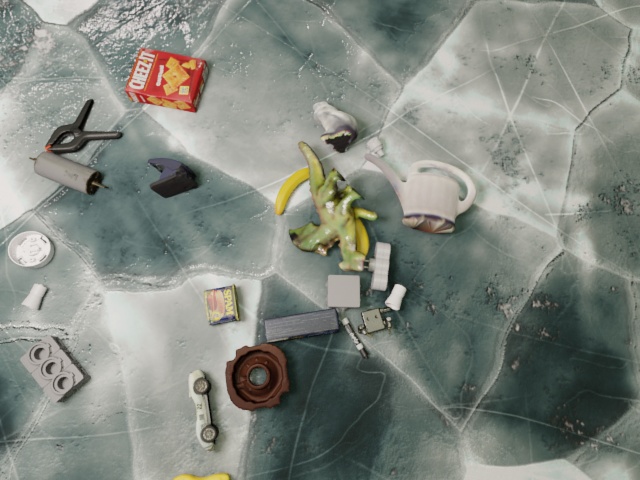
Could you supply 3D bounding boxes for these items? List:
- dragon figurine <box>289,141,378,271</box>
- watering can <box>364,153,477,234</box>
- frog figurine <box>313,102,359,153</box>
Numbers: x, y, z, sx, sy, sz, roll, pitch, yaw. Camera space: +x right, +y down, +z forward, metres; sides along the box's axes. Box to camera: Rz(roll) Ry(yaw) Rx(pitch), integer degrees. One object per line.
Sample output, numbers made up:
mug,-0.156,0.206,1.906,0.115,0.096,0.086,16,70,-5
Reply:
dragon figurine,0.004,-0.074,1.470,0.242,0.121,0.415,-46,68,5
watering can,0.287,-0.137,1.516,0.348,0.102,0.228,11,73,0
frog figurine,0.048,-0.366,1.578,0.137,0.120,0.162,8,59,-35
